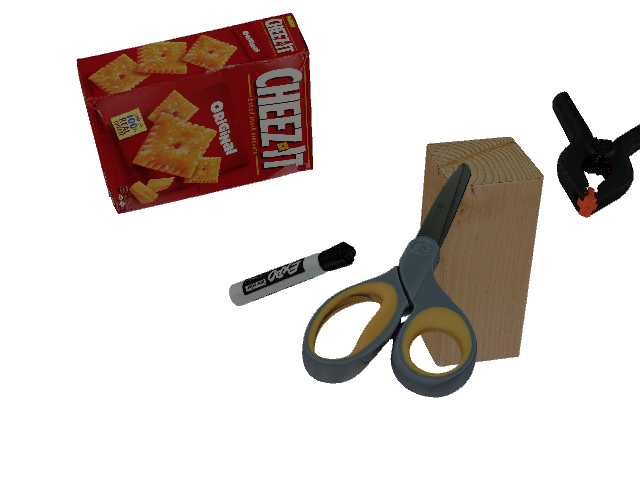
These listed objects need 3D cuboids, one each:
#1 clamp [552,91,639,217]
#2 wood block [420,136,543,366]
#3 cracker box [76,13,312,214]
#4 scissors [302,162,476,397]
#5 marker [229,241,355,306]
[{"bbox_3d":[0.288,-0.097,1.140,0.120,0.039,0.171,19,47,19],"label":"clamp"},{"bbox_3d":[0.151,0.012,1.052,0.090,0.206,0.090,-6,32,-10],"label":"wood block"},{"bbox_3d":[-0.117,-0.121,1.056,0.213,0.072,0.164,-13,-39,-9],"label":"cracker box"},{"bbox_3d":[0.068,0.019,0.584,0.096,0.016,0.201,24,45,28],"label":"scissors"},{"bbox_3d":[-0.022,0.027,0.843,0.121,0.020,0.020,-21,-12,33],"label":"marker"}]
